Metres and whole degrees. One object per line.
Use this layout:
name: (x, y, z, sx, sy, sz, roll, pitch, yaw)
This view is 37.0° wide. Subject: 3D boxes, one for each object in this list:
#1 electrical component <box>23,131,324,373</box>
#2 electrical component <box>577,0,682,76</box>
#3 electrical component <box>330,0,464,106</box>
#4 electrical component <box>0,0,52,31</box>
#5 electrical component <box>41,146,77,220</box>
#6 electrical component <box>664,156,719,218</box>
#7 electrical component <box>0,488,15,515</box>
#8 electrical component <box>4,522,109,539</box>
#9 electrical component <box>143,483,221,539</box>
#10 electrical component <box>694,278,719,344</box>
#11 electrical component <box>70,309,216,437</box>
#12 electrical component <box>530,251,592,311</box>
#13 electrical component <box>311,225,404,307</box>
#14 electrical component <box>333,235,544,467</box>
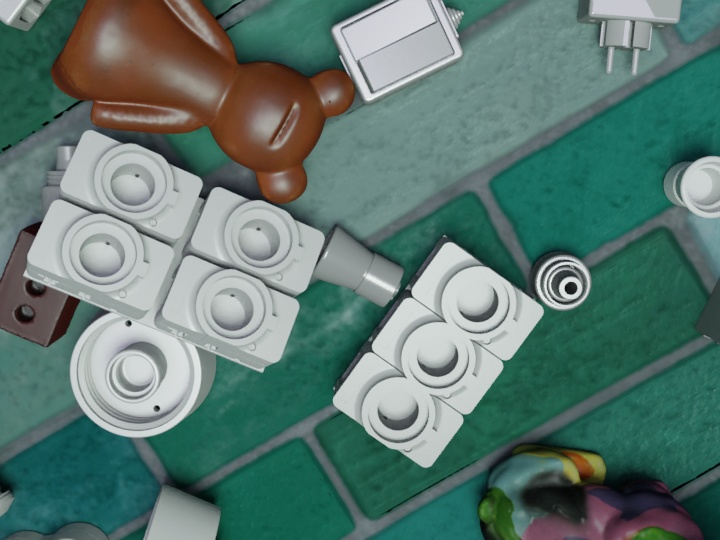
electrical component: (-0.131, -0.012, 0.774, 0.186, 0.060, 0.105, 23, 73, -12)
electrical component: (0.196, -0.182, 0.792, 0.066, 0.047, 0.076, 4, 97, 0)
electrical component: (0.033, -0.168, 0.788, 0.096, 0.061, 0.061, -26, 96, 3)
electrical component: (-0.256, -0.233, 0.789, 0.076, 0.047, 0.083, 39, 96, -4)
electrical component: (-0.219, -0.062, 0.811, 0.043, 0.043, 0.062, -1, 96, 1)
electrical component: (0.250, -0.062, 0.796, 0.044, 0.065, 0.044, 0, 97, 0)
electrical component: (-0.311, 0.183, 0.823, 0.080, 0.080, 0.051, -37, 90, 4)
electrical component: (-0.268, 0.239, 0.832, 0.138, 0.073, 0.052, -10, 97, 2)
electrical component: (-0.138, 0.223, 0.815, 0.060, 0.108, 0.108, 18, 97, -8)
electrical component: (0.306, 0.028, 0.764, 0.062, 0.150, 0.089, 25, 96, -1)
electrical component: (-0.167, 0.075, 0.818, 0.108, 0.060, 0.108, 0, 97, 0)
electrical component: (0.153, 0.010, 0.807, 0.043, 0.062, 0.043, 0, 97, 0)
electrical component: (0.000, 0.000, 0.819, 0.065, 0.044, 0.044, 28, 96, -8)
electrical component: (0.057, 0.061, 0.814, 0.089, 0.061, 0.150, 35, 96, -4)
